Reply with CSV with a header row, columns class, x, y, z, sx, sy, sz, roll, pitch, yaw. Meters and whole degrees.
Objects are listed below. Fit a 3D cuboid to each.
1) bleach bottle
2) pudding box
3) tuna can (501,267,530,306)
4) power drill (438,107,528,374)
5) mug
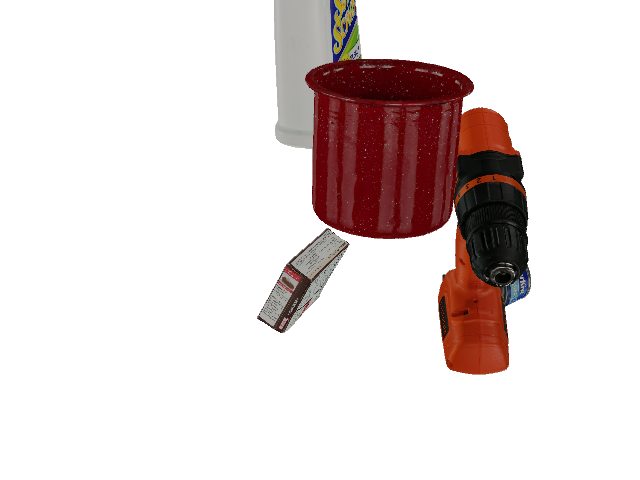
class,x,y,z,sx,sy,sz,roll,pitch,yaw
bleach bottle,-0.007,-0.212,0.921,0.068,0.251,0.102,8,34,22
pudding box,-0.019,0.046,1.241,0.039,0.090,0.113,33,32,7
tuna can,0.199,0.034,1.216,0.033,0.086,0.086,-24,9,-21
power drill,0.128,0.016,0.835,0.057,0.188,0.184,2,41,2
mug,0.040,-0.057,0.614,0.093,0.081,0.117,8,24,14
